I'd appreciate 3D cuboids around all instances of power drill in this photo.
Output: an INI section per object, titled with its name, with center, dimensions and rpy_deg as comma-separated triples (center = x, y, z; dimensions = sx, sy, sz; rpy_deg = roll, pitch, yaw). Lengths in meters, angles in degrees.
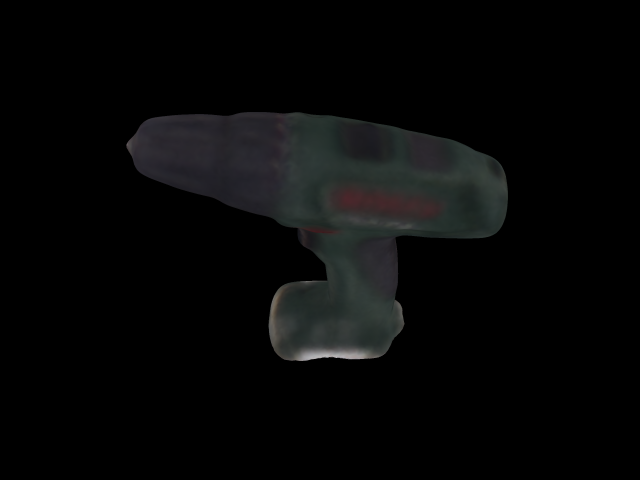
[power drill]
center = 0.004, 0.001, 0.400
dimensions = 0.229, 0.208, 0.075
rpy_deg = -3, 50, -2
